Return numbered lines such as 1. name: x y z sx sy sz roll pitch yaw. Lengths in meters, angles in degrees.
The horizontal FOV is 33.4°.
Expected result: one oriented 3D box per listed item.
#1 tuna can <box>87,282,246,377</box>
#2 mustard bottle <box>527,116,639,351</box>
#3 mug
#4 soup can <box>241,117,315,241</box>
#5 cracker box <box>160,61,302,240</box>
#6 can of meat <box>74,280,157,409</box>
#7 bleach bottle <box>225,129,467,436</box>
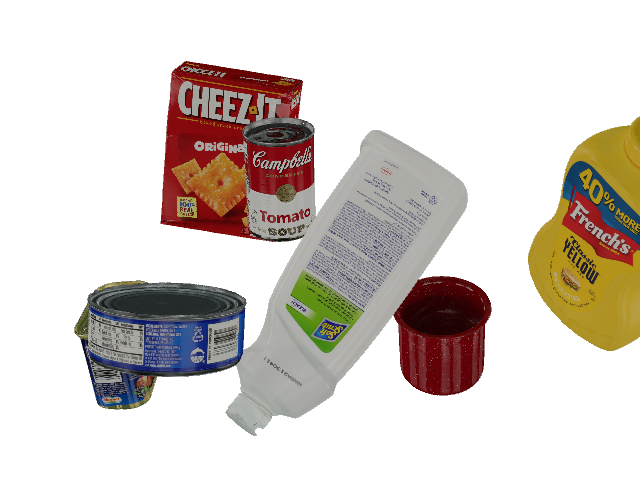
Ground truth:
1. tuna can: -0.084 0.048 0.583 0.086 0.034 0.086 3 9 -1
2. mustard bottle: 0.194 -0.015 0.681 0.058 0.096 0.192 -23 -31 -22
3. mug: 0.120 0.087 1.035 0.093 0.081 0.117 6 37 16
4. soup can: -0.039 -0.058 1.020 0.068 0.102 0.068 -1 27 0
5. cracker box: -0.120 -0.115 1.411 0.164 0.214 0.072 10 23 6
6. can of meat: -0.187 0.099 1.008 0.057 0.084 0.102 -5 25 6
7. bleach bottle: 0.008 0.038 0.829 0.103 0.250 0.068 33 -17 17
